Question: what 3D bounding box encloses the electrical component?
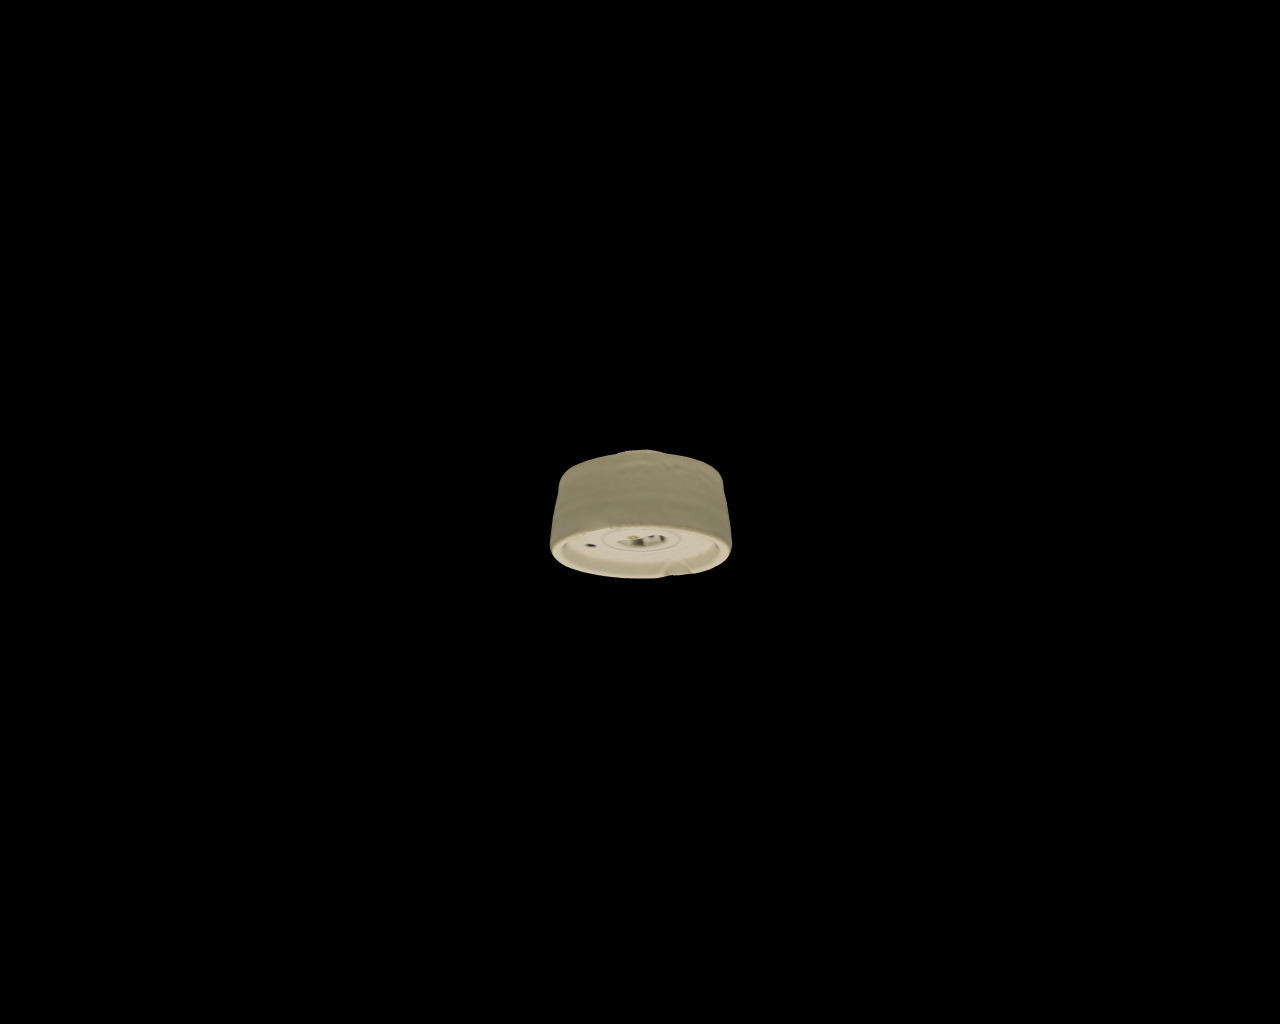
[{"bbox_3d":[0.001,-0.003,0.650,0.108,0.060,0.108,0,-19,0],"label":"electrical component"}]
